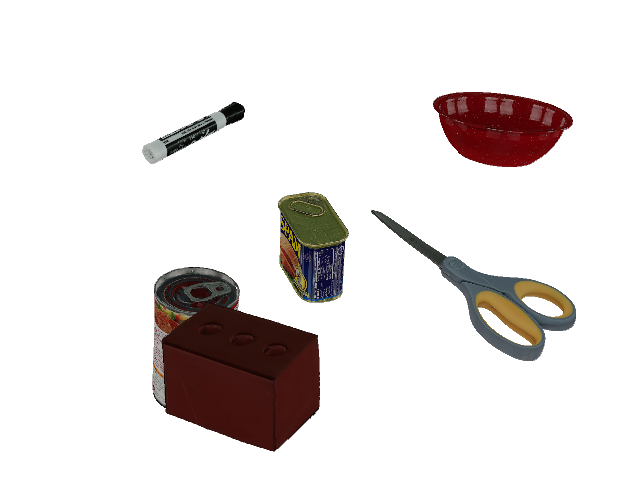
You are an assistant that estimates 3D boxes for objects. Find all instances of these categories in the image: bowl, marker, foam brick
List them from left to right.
[{"bbox_3d":[-0.119,-0.105,1.028,0.120,0.020,0.020,-33,21,-36],"label":"marker"},{"bbox_3d":[-0.046,0.078,0.618,0.078,0.051,0.052,14,28,24],"label":"foam brick"},{"bbox_3d":[0.208,-0.126,1.242,0.162,0.055,0.162,4,23,-2],"label":"bowl"}]

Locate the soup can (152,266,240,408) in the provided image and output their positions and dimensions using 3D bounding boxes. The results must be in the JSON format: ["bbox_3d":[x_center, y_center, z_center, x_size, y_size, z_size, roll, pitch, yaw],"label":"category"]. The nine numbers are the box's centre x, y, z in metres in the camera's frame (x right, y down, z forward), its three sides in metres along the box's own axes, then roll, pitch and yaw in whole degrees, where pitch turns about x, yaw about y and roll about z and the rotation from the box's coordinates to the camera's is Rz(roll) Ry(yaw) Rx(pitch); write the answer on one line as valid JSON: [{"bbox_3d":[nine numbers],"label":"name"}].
[{"bbox_3d":[-0.102,0.082,0.868,0.068,0.102,0.068,5,30,-3],"label":"soup can"}]

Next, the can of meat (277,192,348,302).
[{"bbox_3d":[-0.010,0.009,1.190,0.057,0.084,0.102,-11,37,-18],"label":"can of meat"}]

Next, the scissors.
[{"bbox_3d":[0.129,0.025,0.871,0.096,0.016,0.202,-10,40,-25],"label":"scissors"}]
